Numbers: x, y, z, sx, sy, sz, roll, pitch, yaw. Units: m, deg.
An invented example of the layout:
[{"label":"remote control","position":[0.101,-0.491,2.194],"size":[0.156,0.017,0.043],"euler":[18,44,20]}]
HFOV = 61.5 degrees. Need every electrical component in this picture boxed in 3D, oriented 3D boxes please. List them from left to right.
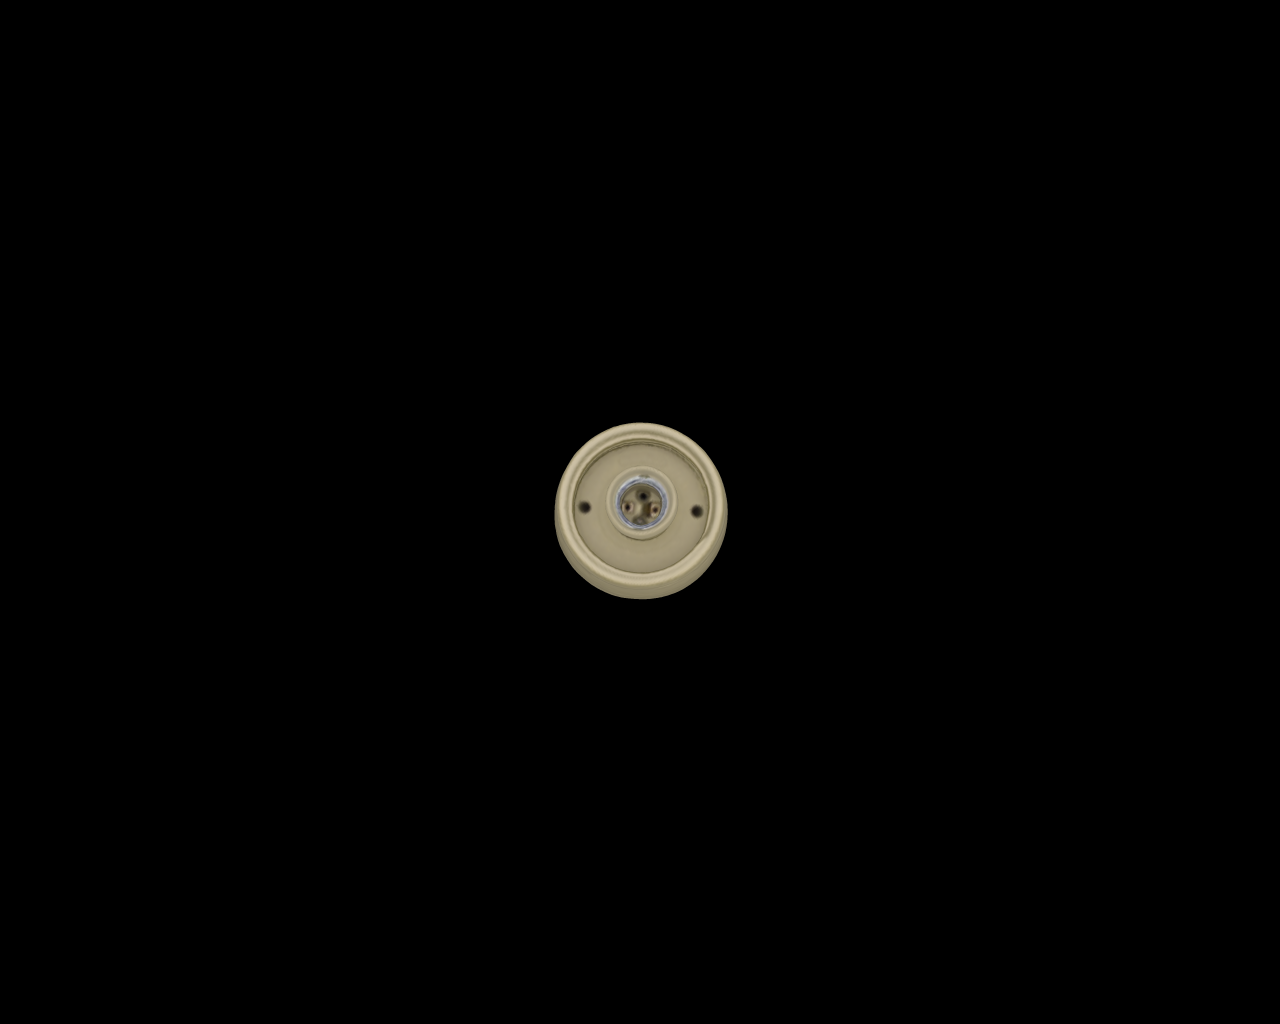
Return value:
[{"label":"electrical component","position":[0.001,-0.003,0.650],"size":[0.108,0.108,0.060],"euler":[0,-9,0]}]
